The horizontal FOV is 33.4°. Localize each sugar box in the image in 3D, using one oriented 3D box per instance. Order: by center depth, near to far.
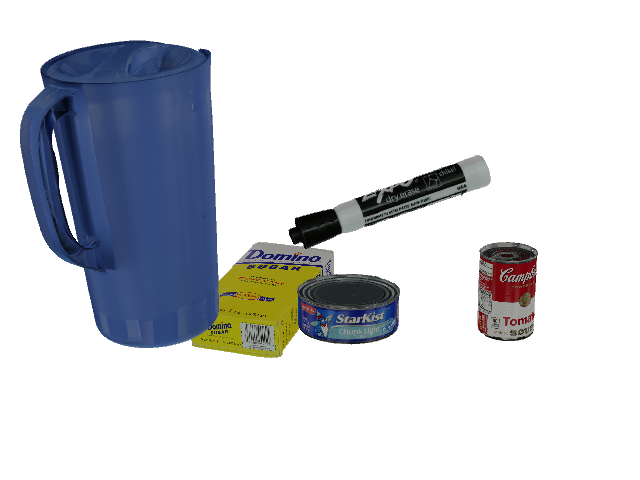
[{"bbox_3d":[-0.055,0.055,1.085,0.093,0.048,0.176,7,27,16],"label":"sugar box"}]

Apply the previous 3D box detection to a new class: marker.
[{"bbox_3d":[0.040,-0.022,0.616,0.121,0.020,0.020,-19,3,-8],"label":"marker"}]

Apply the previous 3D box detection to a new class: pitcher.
[{"bbox_3d":[-0.154,-0.034,0.877,0.149,0.243,0.145,-6,24,-7],"label":"pitcher"}]

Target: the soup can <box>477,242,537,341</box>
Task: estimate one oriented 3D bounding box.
[{"bbox_3d":[0.222,0.061,1.274,0.068,0.102,0.068,-1,19,0],"label":"soup can"}]

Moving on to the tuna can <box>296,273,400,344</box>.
[{"bbox_3d":[0.023,0.056,0.888,0.086,0.034,0.086,0,16,0],"label":"tuna can"}]
